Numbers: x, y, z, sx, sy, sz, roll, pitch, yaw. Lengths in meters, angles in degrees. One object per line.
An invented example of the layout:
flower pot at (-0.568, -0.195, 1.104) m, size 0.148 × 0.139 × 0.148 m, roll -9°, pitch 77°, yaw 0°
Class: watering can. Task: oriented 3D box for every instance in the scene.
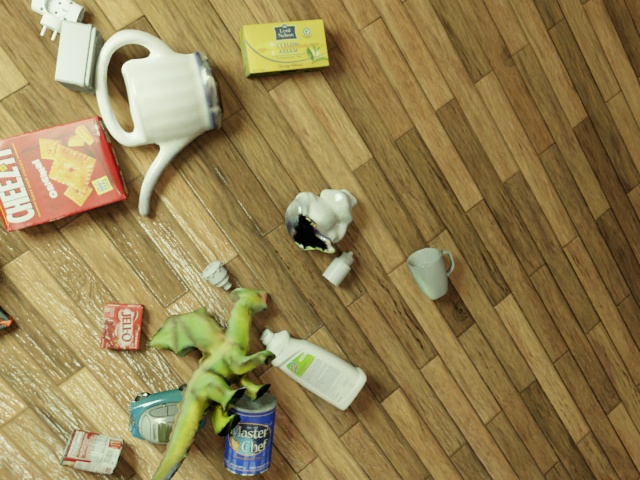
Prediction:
watering can at (-0.295, -0.228, 0.996) m, size 0.225 × 0.105 × 0.342 m, roll -15°, pitch 113°, yaw -17°

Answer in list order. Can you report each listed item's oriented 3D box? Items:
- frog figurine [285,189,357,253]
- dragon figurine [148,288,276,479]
frog figurine at (0.003, -0.056, 1.115) m, size 0.137 × 0.120 × 0.163 m, roll 38°, pitch 48°, yaw -9°
dragon figurine at (-0.240, 0.254, 1.027) m, size 0.245 × 0.119 × 0.415 m, roll 38°, pitch 67°, yaw 23°
